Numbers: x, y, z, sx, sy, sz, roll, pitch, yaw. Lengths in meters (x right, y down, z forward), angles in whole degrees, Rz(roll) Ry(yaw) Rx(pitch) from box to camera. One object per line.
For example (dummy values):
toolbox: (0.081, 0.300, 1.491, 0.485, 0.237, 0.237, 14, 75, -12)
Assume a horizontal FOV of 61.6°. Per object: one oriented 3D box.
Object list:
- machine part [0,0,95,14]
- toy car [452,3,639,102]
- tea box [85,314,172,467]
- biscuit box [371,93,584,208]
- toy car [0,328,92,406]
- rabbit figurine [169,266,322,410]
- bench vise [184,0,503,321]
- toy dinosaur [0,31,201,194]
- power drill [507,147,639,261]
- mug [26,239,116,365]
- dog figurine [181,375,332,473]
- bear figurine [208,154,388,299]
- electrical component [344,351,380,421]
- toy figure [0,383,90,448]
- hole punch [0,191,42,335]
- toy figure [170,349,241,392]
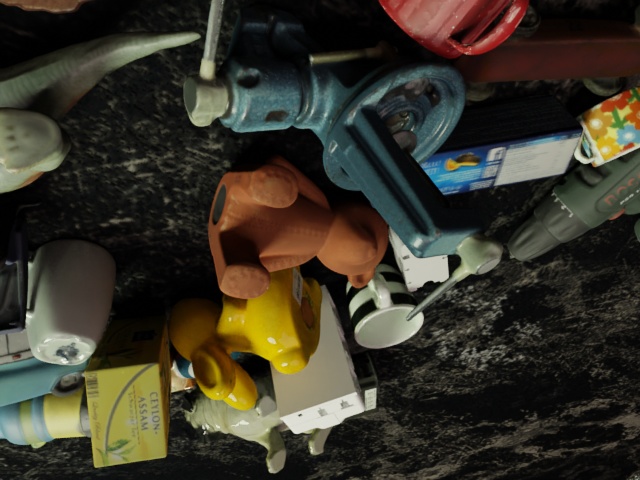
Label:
machine part: (-0.142, -0.215, 0.285, 0.179, 0.056, 0.179, -10, 138, -9)
toy car: (0.208, -0.165, 0.459, 0.202, 0.053, 0.089, -7, 154, -13)
tea box: (-0.194, 0.147, 0.564, 0.068, 0.170, 0.098, -5, 100, -14)
biscuit box: (0.139, -0.086, 0.516, 0.203, 0.063, 0.059, -10, 139, -7)
toy car: (-0.320, 0.110, 0.549, 0.162, 0.109, 0.102, -7, 121, -24)
rabbit figurine: (-0.090, 0.103, 0.601, 0.173, 0.162, 0.121, -7, 154, 15)
bench vise: (0.031, -0.072, 0.375, 0.223, 0.241, 0.128, -3, 141, -42)
toy dinosaur: (-0.286, -0.062, 0.352, 0.405, 0.192, 0.131, -16, 105, -22)
power drill: (0.362, -0.039, 0.641, 0.207, 0.086, 0.232, 20, 125, -25)
mug: (-0.248, 0.058, 0.509, 0.081, 0.107, 0.109, -41, 136, 23)
dog figurine: (-0.082, 0.224, 0.758, 0.172, 0.121, 0.191, -3, -179, -42)
bear figurine: (-0.002, -0.003, 0.512, 0.196, 0.132, 0.120, 16, 100, -24)
electrical component: (0.024, 0.236, 0.836, 0.134, 0.058, 0.114, -11, 136, -7)
toy figure: (-0.321, 0.209, 0.664, 0.180, 0.089, 0.082, -9, 146, -13)
hole punch: (-0.303, 0.020, 0.441, 0.142, 0.116, 0.092, -6, 132, -16)
toy figure: (-0.168, 0.156, 0.685, 0.154, 0.058, 0.064, -32, 99, 18)
